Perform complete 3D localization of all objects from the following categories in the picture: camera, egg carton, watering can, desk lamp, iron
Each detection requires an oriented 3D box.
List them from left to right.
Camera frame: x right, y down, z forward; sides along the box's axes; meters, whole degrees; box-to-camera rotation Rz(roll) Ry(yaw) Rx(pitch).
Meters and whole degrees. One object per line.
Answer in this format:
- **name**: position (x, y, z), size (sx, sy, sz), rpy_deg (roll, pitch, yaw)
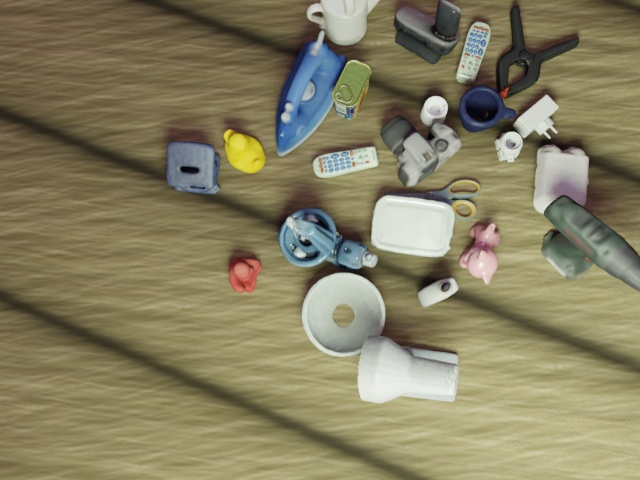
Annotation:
- **iron**: position (-0.037, -0.311, 1.212), size (0.118, 0.141, 0.258), rpy_deg (23, 83, 7)
- **watering can**: position (0.058, -0.510, 1.213), size (0.173, 0.194, 0.101), rpy_deg (-37, 80, -3)
- **desk lamp**: position (0.171, 0.247, 1.073), size (0.203, 0.213, 0.118), rpy_deg (6, 81, 4)
- **camera**: position (0.203, -0.206, 1.203), size (0.143, 0.101, 0.137), rpy_deg (-38, 81, -3)
- **egg carton**: position (0.499, -0.122, 1.190), size (0.107, 0.069, 0.150), rpy_deg (6, 81, 4)

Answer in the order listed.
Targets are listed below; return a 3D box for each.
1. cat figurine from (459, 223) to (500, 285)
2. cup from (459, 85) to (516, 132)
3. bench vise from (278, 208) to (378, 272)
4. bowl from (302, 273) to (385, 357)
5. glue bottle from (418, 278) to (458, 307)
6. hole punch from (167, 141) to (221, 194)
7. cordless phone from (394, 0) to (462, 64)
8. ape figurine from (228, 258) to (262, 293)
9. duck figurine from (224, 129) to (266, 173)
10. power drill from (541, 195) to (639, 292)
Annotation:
- **cat figurine**: position (0.328, 0.025, 1.150), size (0.067, 0.118, 0.128), rpy_deg (19, 82, 6)
- **cup**: position (0.346, -0.264, 1.208), size (0.117, 0.095, 0.092), rpy_deg (11, 81, 5)
- **bench vise**: position (0.011, -0.008, 1.120), size (0.207, 0.220, 0.121), rpy_deg (1, 81, 3)
- **bowl**: position (0.049, 0.152, 1.165), size (0.167, 0.075, 0.167), rpy_deg (0, 81, 3)
- **glue bottle**: position (0.236, 0.097, 1.115), size (0.078, 0.173, 0.037), rpy_deg (-26, 80, -1)
- **hole punch**: position (-0.270, -0.153, 1.223), size (0.108, 0.091, 0.101), rpy_deg (5, 81, 4)
- **cordless phone**: position (0.230, -0.467, 1.202), size (0.147, 0.185, 0.094), rpy_deg (28, 83, 7)
- **ape figurine**: position (-0.158, 0.067, 1.181), size (0.078, 0.092, 0.076), rpy_deg (-35, 80, -3)
- **duck figurine**: position (-0.166, -0.196, 1.227), size (0.077, 0.086, 0.104), rpy_deg (-45, 81, -4)
- **power drill**: position (0.513, 0.019, 1.096), size (0.075, 0.208, 0.229), rpy_deg (-42, 81, -4)
